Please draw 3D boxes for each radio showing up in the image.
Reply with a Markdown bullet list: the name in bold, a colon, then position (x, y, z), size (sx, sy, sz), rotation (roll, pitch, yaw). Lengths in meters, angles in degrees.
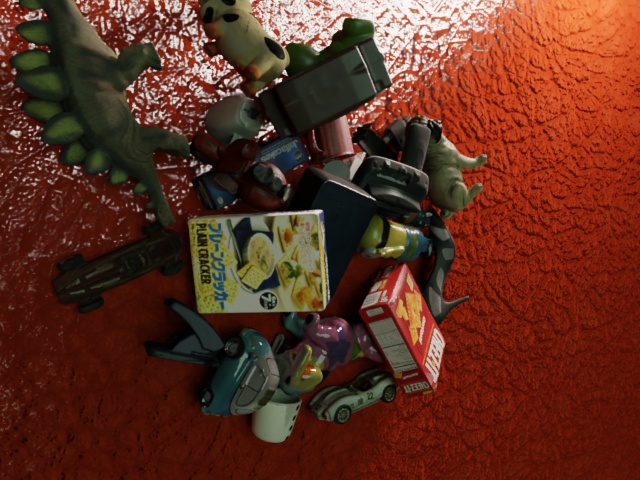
- **radio**: position (-0.002, -0.003, 0.961), size (0.131, 0.073, 0.229), rotation (14, 111, -33)

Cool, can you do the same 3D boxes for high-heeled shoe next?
- **high-heeled shoe**: position (0.232, 0.064, 1.183), size (0.145, 0.086, 0.248), rotation (-18, 82, 1)

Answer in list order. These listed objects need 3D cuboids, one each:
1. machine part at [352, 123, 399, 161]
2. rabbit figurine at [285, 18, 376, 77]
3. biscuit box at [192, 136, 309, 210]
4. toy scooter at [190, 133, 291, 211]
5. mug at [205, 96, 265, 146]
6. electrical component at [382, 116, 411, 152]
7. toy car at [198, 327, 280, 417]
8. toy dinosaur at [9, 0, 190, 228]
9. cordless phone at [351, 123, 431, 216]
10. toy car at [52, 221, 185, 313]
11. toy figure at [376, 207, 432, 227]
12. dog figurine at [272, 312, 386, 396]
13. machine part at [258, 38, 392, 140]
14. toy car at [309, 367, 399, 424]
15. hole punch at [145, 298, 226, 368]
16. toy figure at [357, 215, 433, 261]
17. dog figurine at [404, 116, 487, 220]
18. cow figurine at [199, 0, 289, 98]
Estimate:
- **machine part**: position (0.118, -0.173, 1.104), size (0.084, 0.039, 0.138), rotation (-48, 116, -16)
- **rabbit figurine**: position (0.012, -0.323, 1.008), size (0.170, 0.121, 0.159), rotation (-9, 104, -14)
- **biscuit box**: position (-0.119, -0.123, 0.942), size (0.203, 0.059, 0.062), rotation (-33, 109, -27)
- **toy scooter**: position (-0.109, -0.107, 0.833), size (0.183, 0.135, 0.075), rotation (36, 72, -30)
- **mug**: position (-0.142, -0.191, 0.897), size (0.080, 0.107, 0.109), rotation (28, 75, -29)
- **electrical component**: position (0.169, -0.220, 1.143), size (0.094, 0.021, 0.063), rotation (-44, 113, -24)
- **toy car**: position (-0.125, 0.235, 0.906), size (0.161, 0.103, 0.109), rotation (-60, 158, -13)
- **toy dinosaur**: position (-0.331, -0.229, 0.782), size (0.198, 0.105, 0.470), rotation (-26, 100, -26)
- **cordless phone**: position (0.146, -0.148, 1.033), size (0.146, 0.089, 0.184), rotation (16, 84, -20)
- **toy car**: position (-0.306, 0.040, 0.835), size (0.202, 0.053, 0.089), rotation (-26, 108, -30)
- **toy figure**: position (0.170, -0.067, 1.124), size (0.154, 0.064, 0.058), rotation (19, 70, -30)
- **dog figurine**: position (0.026, 0.216, 1.018), size (0.219, 0.109, 0.191), rotation (27, 73, -33)
- **machine part**: position (0.008, -0.243, 0.870), size (0.201, 0.201, 0.087), rotation (-24, 108, 6)
- **toy car**: position (0.072, 0.306, 1.067), size (0.202, 0.074, 0.056), rotation (-12, 102, -32)
- **hole punch**: position (-0.209, 0.148, 0.857), size (0.116, 0.142, 0.092), rotation (19, 77, -20)
- **toy figure**: position (0.149, -0.001, 1.105), size (0.180, 0.082, 0.089), rotation (4, 78, -28)
- **dog figurine**: position (0.239, -0.152, 1.135), size (0.190, 0.121, 0.172), rotation (23, 69, -29)
- **cow figurine**: position (-0.129, -0.343, 0.887), size (0.127, 0.085, 0.195), rotation (-38, 81, -27)
